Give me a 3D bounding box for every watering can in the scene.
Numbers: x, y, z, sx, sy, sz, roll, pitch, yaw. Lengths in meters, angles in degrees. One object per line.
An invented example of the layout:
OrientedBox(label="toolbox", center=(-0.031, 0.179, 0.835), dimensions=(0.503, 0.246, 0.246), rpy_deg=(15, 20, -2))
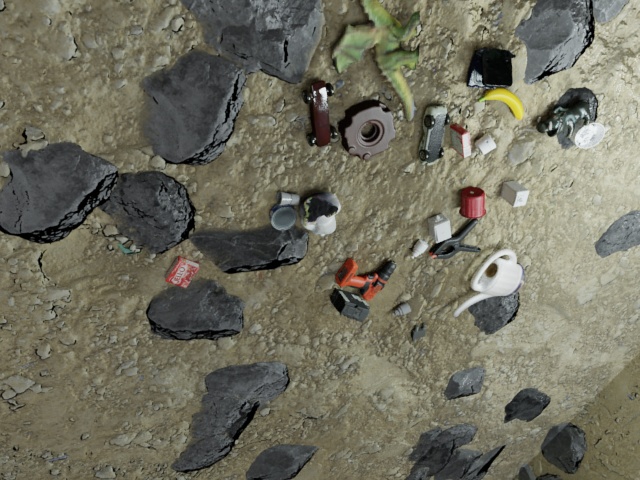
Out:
OrientedBox(label="watering can", center=(0.680, 0.181, 2.053), dimensions=(0.223, 0.106, 0.342), rpy_deg=(14, 116, -29))

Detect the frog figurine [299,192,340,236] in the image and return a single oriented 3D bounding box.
OrientedBox(label="frog figurine", center=(0.005, -0.082, 1.630), dimensions=(0.137, 0.124, 0.158), rpy_deg=(-42, 164, 0))

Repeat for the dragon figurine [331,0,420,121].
OrientedBox(label="dragon figurine", center=(0.152, -0.506, 1.402), dimensions=(0.243, 0.125, 0.401), rpy_deg=(-2, 123, 1))
